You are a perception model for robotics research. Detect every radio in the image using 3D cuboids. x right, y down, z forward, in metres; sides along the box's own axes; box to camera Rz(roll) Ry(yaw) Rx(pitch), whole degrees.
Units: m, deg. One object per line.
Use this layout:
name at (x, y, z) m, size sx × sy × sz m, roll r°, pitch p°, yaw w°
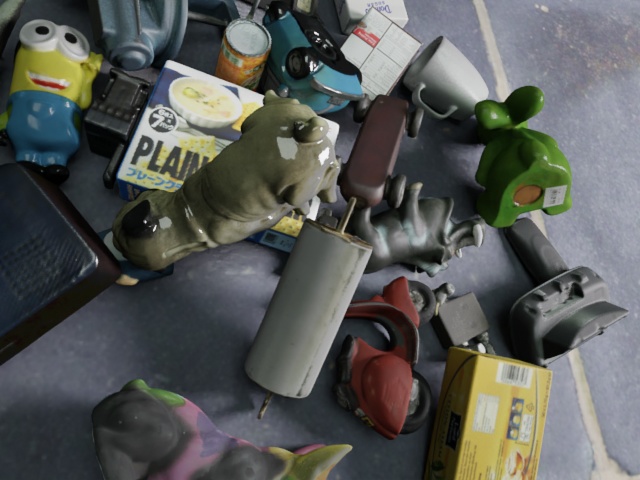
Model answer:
radio at (-0.312, 0.044, 0.473) m, size 0.229 × 0.073 × 0.131 m, roll -37°, pitch 84°, yaw -10°

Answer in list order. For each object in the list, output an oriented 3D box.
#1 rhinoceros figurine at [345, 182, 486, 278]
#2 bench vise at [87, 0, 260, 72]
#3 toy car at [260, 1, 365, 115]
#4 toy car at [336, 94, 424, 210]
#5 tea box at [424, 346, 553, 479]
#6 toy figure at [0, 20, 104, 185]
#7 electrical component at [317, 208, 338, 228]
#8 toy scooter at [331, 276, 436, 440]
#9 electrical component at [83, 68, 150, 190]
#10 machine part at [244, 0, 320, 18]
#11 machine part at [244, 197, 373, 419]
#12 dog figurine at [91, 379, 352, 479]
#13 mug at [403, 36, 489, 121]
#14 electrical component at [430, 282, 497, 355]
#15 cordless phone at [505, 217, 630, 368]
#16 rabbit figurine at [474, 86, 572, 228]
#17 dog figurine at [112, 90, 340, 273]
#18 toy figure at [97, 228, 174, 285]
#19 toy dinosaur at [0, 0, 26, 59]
rhinoceros figurine at (0.115, -0.008, 0.658) m, size 0.190 × 0.073 × 0.112 m, roll -10°, pitch 73°, yaw -20°
bench vise at (-0.191, -0.296, 0.646) m, size 0.240 × 0.129 × 0.224 m, roll -3°, pitch 61°, yaw -40°
toy car at (-0.028, -0.210, 0.666) m, size 0.109 × 0.103 × 0.162 m, roll -3°, pitch 55°, yaw -50°
toy car at (0.068, -0.110, 0.646) m, size 0.089 × 0.053 × 0.202 m, roll 14°, pitch 47°, yaw 7°
tea box at (0.180, 0.210, 0.581) m, size 0.098 × 0.068 × 0.169 m, roll 15°, pitch 84°, yaw -12°
toy figure at (-0.295, -0.148, 0.574) m, size 0.082 × 0.089 × 0.180 m, roll 14°, pitch 72°, yaw -53°
electrical component at (-0.001, -0.002, 0.624) m, size 0.021 × 0.063 × 0.094 m, roll 24°, pitch 64°, yaw -8°
toy scooter at (0.056, 0.118, 0.594) m, size 0.135 × 0.075 × 0.184 m, roll 17°, pitch 64°, yaw -12°
electrical component at (-0.227, -0.117, 0.589) m, size 0.048 × 0.075 × 0.119 m, roll 20°, pitch 70°, yaw -9°
machine part at (-0.065, -0.347, 0.744) m, size 0.139 × 0.039 × 0.084 m, roll 8°, pitch 77°, yaw -17°
machine part at (-0.013, 0.069, 0.548) m, size 0.079 × 0.079 × 0.243 m, roll 21°, pitch 96°, yaw -10°
dog figurine at (-0.085, 0.207, 0.503) m, size 0.219 × 0.108 × 0.191 m, roll -11°, pitch 72°, yaw -25°
mug at (0.178, -0.211, 0.749) m, size 0.107 × 0.081 × 0.109 m, roll 33°, pitch 60°, yaw -13°
electrical component at (0.170, 0.101, 0.652) m, size 0.078 × 0.045 × 0.102 m, roll -14°, pitch 76°, yaw -20°
cordless phone at (0.283, 0.057, 0.698) m, size 0.147 × 0.088 × 0.184 m, roll -22°, pitch 67°, yaw -20°
rabbit figurine at (0.247, -0.125, 0.716) m, size 0.121 × 0.158 × 0.170 m, roll -19°, pitch 49°, yaw 12°
dog figurine at (-0.091, -0.043, 0.488) m, size 0.190 × 0.172 × 0.121 m, roll -30°, pitch 76°, yaw -26°
toy figure at (-0.229, 0.013, 0.552) m, size 0.154 × 0.057 × 0.064 m, roll 1°, pitch 32°, yaw -16°
toy dinosaur at (-0.414, -0.113, 0.493) m, size 0.405 × 0.191 × 0.131 m, roll -32°, pitch 40°, yaw -33°
